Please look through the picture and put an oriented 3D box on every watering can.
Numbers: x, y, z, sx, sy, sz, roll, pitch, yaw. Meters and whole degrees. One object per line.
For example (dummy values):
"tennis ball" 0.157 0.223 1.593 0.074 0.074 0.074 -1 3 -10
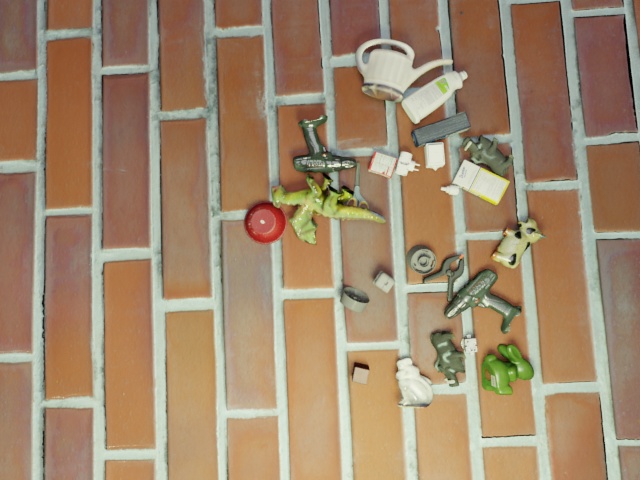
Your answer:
"watering can" 0.288 -0.604 1.858 0.348 0.103 0.225 15 87 5

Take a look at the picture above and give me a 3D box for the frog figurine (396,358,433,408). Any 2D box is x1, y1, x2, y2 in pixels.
"frog figurine" 0.322 0.484 1.749 0.137 0.121 0.161 9 75 -29

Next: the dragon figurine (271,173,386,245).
"dragon figurine" 0.006 -0.093 1.839 0.410 0.124 0.240 34 109 1
